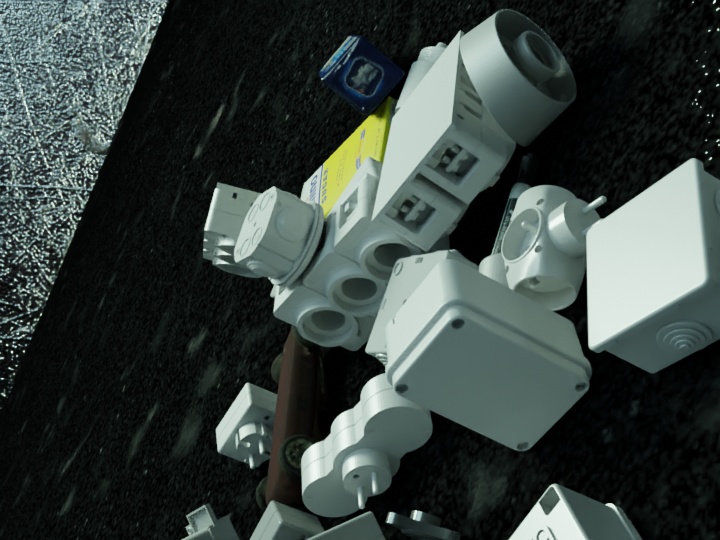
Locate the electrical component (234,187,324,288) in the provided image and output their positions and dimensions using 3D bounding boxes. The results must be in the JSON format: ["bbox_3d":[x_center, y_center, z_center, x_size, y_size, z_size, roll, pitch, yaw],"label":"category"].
[{"bbox_3d":[-0.070,-0.029,0.935,0.080,0.051,0.080,-48,27,35],"label":"electrical component"}]

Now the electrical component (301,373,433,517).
[{"bbox_3d":[0.005,0.148,0.823,0.138,0.052,0.073,-50,27,30],"label":"electrical component"}]

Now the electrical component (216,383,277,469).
[{"bbox_3d":[-0.103,0.163,1.052,0.065,0.047,0.076,-56,24,19],"label":"electrical component"}]

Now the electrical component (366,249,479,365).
[{"bbox_3d":[0.054,0.034,0.841,0.100,0.048,0.099,-10,58,63],"label":"electrical component"}]

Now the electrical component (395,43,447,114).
[{"bbox_3d":[0.068,-0.184,1.047,0.043,0.043,0.081,-7,60,64],"label":"electrical component"}]

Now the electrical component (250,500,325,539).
[{"bbox_3d":[-0.059,0.239,0.874,0.065,0.047,0.077,-62,23,6],"label":"electrical component"}]

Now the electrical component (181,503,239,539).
[{"bbox_3d":[-0.144,0.263,0.996,0.042,0.064,0.081,-38,75,46],"label":"electrical component"}]

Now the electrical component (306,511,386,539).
[{"bbox_3d":[-0.017,0.227,0.771,0.047,0.083,0.075,-41,70,44],"label":"electrical component"}]

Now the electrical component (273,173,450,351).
[{"bbox_3d":[0.000,0.000,0.941,0.150,0.089,0.061,-46,29,38],"label":"electrical component"}]

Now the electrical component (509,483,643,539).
[{"bbox_3d":[0.107,0.187,0.551,0.108,0.056,0.108,-57,23,17],"label":"electrical component"}]

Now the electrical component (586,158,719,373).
[{"bbox_3d":[0.176,0.001,0.606,0.100,0.048,0.099,-40,33,45],"label":"electrical component"}]

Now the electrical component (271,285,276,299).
[{"bbox_3d":[-0.047,0.004,1.095,0.077,0.047,0.065,-10,58,64],"label":"electrical component"}]

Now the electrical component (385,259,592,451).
[{"bbox_3d":[0.079,0.055,0.678,0.078,0.113,0.057,-52,22,28],"label":"electrical component"}]

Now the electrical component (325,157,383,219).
[{"bbox_3d":[0.017,-0.058,1.001,0.096,0.062,0.061,-55,24,22],"label":"electrical component"}]

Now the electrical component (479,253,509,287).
[{"bbox_3d":[0.101,0.025,0.757,0.040,0.040,0.078,-36,36,49],"label":"electrical component"}]

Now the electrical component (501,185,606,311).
[{"bbox_3d":[0.137,-0.023,0.724,0.079,0.044,0.077,-38,34,47],"label":"electrical component"}]

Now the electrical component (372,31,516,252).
[{"bbox_3d":[0.073,-0.108,0.897,0.105,0.060,0.186,-50,15,31],"label":"electrical component"}]

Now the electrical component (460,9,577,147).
[{"bbox_3d":[0.119,-0.150,0.834,0.064,0.099,0.099,-38,33,36],"label":"electrical component"}]

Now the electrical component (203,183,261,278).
[{"bbox_3d":[-0.125,-0.038,1.197,0.150,0.089,0.061,128,155,-76],"label":"electrical component"}]
